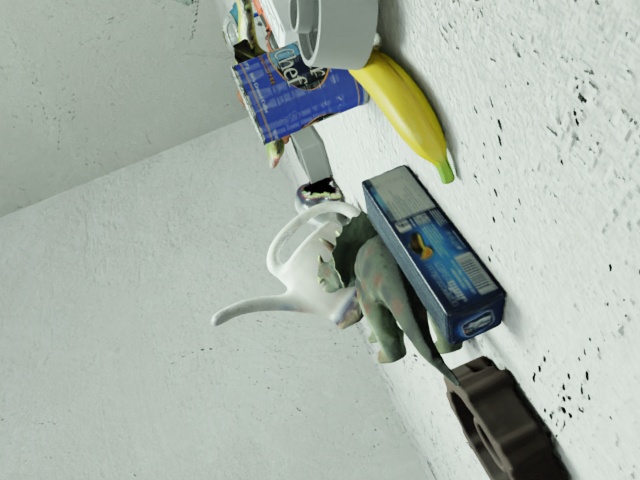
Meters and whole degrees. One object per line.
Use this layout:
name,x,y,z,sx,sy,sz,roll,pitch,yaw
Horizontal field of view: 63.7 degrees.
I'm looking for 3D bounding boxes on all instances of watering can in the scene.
watering can,-0.014,0.079,0.952,0.226,0.352,0.102,37,159,13

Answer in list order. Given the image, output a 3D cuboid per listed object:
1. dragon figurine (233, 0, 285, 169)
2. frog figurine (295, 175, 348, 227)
dragon figurine,-0.144,-0.360,1.138,0.243,0.123,0.408,-171,64,-71
frog figurine,0.004,-0.062,1.232,0.139,0.124,0.156,37,144,42
